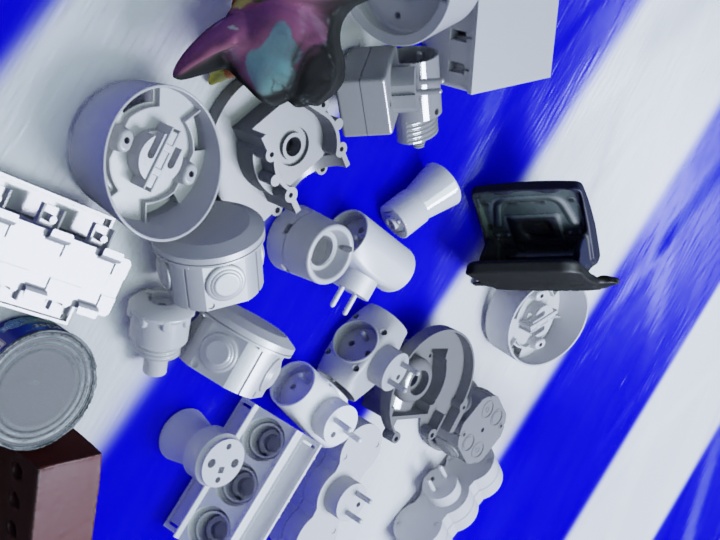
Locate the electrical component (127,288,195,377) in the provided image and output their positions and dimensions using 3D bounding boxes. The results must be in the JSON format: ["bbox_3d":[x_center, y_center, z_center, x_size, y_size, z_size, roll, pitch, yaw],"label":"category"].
[{"bbox_3d":[-0.146,0.047,0.778,0.048,0.048,0.062,-14,125,-42],"label":"electrical component"}]

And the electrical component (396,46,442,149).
[{"bbox_3d":[0.046,-0.139,0.888,0.043,0.043,0.081,-30,128,-34],"label":"electrical component"}]

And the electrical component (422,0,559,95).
[{"bbox_3d":[0.112,-0.250,0.892,0.105,0.060,0.186,-19,121,-40],"label":"electrical component"}]

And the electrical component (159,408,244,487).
[{"bbox_3d":[-0.123,0.138,0.835,0.045,0.055,0.045,-22,123,-38],"label":"electrical component"}]

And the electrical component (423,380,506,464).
[{"bbox_3d":[0.105,0.151,1.083,0.080,0.051,0.080,-22,123,-38],"label":"electrical component"}]

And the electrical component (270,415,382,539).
[{"bbox_3d":[-0.020,0.199,0.958,0.052,0.074,0.138,30,86,-49],"label":"electrical component"}]

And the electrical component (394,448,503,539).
[{"bbox_3d":[0.087,0.227,1.100,0.138,0.052,0.073,-47,136,-21],"label":"electrical component"}]

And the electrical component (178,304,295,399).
[{"bbox_3d":[-0.094,0.058,0.810,0.080,0.080,0.051,27,93,-49],"label":"electrical component"}]

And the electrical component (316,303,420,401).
[{"bbox_3d":[0.015,0.079,0.934,0.077,0.079,0.044,-51,148,-16],"label":"electrical component"}]

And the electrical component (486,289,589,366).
[{"bbox_3d":[0.178,0.047,1.100,0.099,0.064,0.099,-22,123,-38],"label":"electrical component"}]

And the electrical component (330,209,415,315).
[{"bbox_3d":[0.000,0.000,0.906,0.077,0.044,0.079,36,82,-48],"label":"electrical component"}]

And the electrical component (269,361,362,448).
[{"bbox_3d":[-0.029,0.121,0.907,0.044,0.079,0.077,-49,137,-12],"label":"electrical component"}]

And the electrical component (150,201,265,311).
[{"bbox_3d":[-0.106,-0.012,0.764,0.080,0.080,0.051,-28,132,-35],"label":"electrical component"}]

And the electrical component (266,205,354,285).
[{"bbox_3d":[-0.038,-0.019,0.855,0.055,0.047,0.055,-22,123,-38],"label":"electrical component"}]

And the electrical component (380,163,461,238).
[{"bbox_3d":[0.050,-0.058,0.935,0.065,0.044,0.044,-38,132,-21],"label":"electrical component"}]

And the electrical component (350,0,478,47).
[{"bbox_3d":[0.043,-0.226,0.799,0.060,0.108,0.108,-28,127,-43],"label":"electrical component"}]

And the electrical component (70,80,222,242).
[{"bbox_3d":[-0.139,-0.075,0.710,0.099,0.064,0.099,-22,123,-38],"label":"electrical component"}]

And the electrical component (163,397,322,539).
[{"bbox_3d":[-0.092,0.177,0.878,0.121,0.079,0.063,-59,161,-8],"label":"electrical component"}]

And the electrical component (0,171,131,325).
[{"bbox_3d":[-0.209,-0.012,0.667,0.121,0.063,0.078,25,90,-49],"label":"electrical component"}]

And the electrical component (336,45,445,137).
[{"bbox_3d":[0.026,-0.139,0.826,0.065,0.077,0.047,-74,159,-54],"label":"electrical component"}]
